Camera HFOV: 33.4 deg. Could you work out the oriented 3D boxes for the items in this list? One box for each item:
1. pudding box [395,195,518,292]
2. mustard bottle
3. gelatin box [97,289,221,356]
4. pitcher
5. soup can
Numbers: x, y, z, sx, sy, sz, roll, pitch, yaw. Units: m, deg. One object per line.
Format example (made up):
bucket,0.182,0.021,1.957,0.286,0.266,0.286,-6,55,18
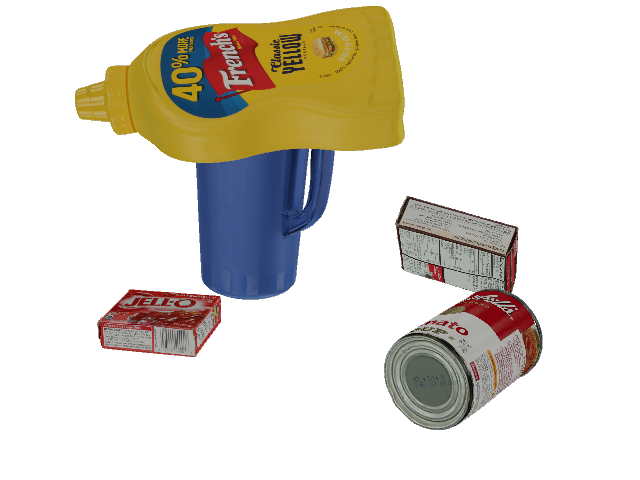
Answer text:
pudding box,0.131,0.008,1.022,0.114,0.039,0.090,15,-28,17
mustard bottle,-0.049,-0.090,0.634,0.191,0.096,0.058,-6,-37,1
gelatin box,-0.140,0.070,0.935,0.089,0.030,0.073,4,20,12
pitcher,-0.067,-0.061,1.163,0.145,0.243,0.149,0,21,-8
soup can,0.097,0.079,0.722,0.069,0.068,0.102,0,14,38
